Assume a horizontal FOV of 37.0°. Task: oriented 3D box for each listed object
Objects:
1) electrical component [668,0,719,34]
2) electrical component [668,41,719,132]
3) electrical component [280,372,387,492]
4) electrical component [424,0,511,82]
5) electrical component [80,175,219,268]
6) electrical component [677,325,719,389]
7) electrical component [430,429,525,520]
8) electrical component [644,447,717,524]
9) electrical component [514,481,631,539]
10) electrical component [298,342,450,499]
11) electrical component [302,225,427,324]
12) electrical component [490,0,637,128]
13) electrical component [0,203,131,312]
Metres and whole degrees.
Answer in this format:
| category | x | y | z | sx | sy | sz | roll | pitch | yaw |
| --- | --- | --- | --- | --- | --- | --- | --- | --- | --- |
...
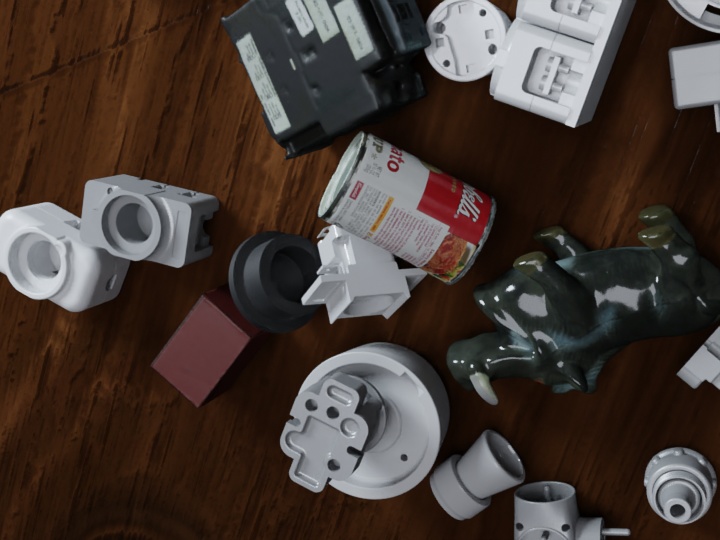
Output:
| category | x | y | z | sx | sy | sz | roll | pitch | yaw |
| --- | --- | --- | --- | --- | --- | --- | --- | --- | --- |
| electrical component | 0.231 | -0.192 | 0.650 | 0.099 | 0.064 | 0.099 | 4 | 101 | 18 |
| electrical component | 0.241 | -0.107 | 0.672 | 0.083 | 0.047 | 0.075 | -6 | 98 | 20 |
| electrical component | -0.015 | 0.103 | 0.727 | 0.058 | 0.057 | 0.078 | 25 | 107 | 13 |
| electrical component | 0.075 | -0.154 | 0.719 | 0.055 | 0.047 | 0.055 | 4 | 101 | 18 |
| electrical component | -0.162 | -0.038 | 0.817 | 0.089 | 0.056 | 0.050 | 14 | 104 | 16 |
| electrical component | 0.251 | 0.062 | 0.703 | 0.055 | 0.048 | 0.066 | 42 | 110 | 15 |
| electrical component | 0.084 | 0.148 | 0.775 | 0.055 | 0.045 | 0.045 | -41 | 86 | 21 |
| electrical component | 0.214 | 0.150 | 0.722 | 0.048 | 0.062 | 0.048 | 4 | 101 | 18 |
| electrical component | 0.152 | 0.194 | 0.761 | 0.079 | 0.044 | 0.077 | -3 | 99 | 19 |
| electrical component | 0.013 | 0.104 | 0.782 | 0.108 | 0.060 | 0.108 | 4 | 101 | 18 |
| electrical component | 0.000 | 0.000 | 0.761 | 0.042 | 0.081 | 0.063 | 130 | 130 | -56 |
| electrical component | 0.137 | -0.172 | 0.672 | 0.062 | 0.089 | 0.150 | 22 | 106 | 14 |
| electrical component | -0.239 | -0.010 | 0.847 | 0.095 | 0.059 | 0.053 | 28 | 108 | 12 |
